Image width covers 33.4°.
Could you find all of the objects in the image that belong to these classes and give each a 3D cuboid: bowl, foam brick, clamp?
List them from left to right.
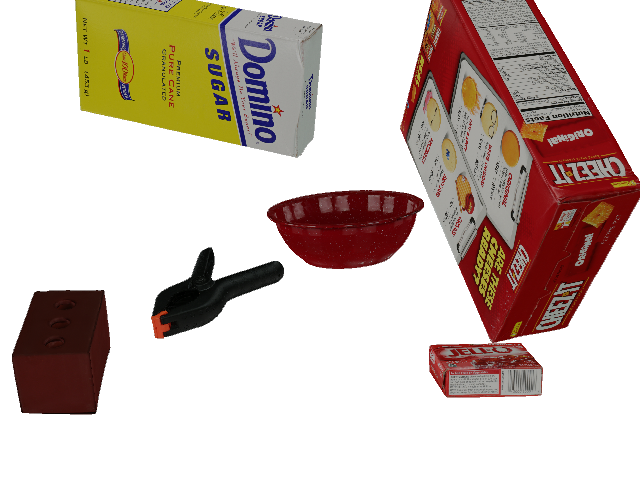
[{"bbox_3d":[-0.179,0.077,0.745,0.053,0.051,0.078,0,31,-3],"label":"foam brick"},{"bbox_3d":[-0.122,0.059,1.217,0.120,0.039,0.171,0,30,29],"label":"clamp"},{"bbox_3d":[0.027,-0.009,1.095,0.162,0.055,0.162,-4,14,1],"label":"bowl"}]

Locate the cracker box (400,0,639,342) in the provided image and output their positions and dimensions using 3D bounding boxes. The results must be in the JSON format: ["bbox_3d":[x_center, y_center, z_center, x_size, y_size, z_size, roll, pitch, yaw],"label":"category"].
[{"bbox_3d":[0.133,-0.062,0.763,0.072,0.214,0.164,-10,-35,-15],"label":"cracker box"}]

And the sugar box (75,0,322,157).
[{"bbox_3d":[-0.090,-0.125,0.779,0.176,0.093,0.048,14,34,15],"label":"sugar box"}]

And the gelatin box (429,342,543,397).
[{"bbox_3d":[0.147,0.115,0.959,0.089,0.030,0.073,0,11,-4],"label":"gelatin box"}]
